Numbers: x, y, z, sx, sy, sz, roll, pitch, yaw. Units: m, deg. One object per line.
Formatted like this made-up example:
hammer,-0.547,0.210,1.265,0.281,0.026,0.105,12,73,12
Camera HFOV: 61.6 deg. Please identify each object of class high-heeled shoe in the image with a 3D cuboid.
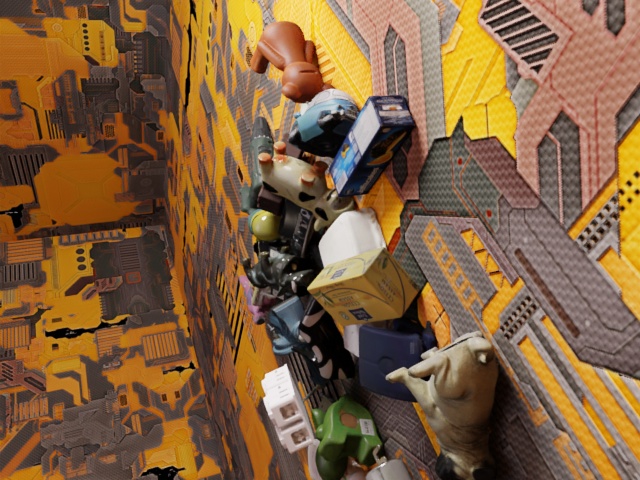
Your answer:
high-heeled shoe,0.031,0.176,1.032,0.086,0.145,0.248,-68,-1,-52

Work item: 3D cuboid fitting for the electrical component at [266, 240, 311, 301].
electrical component,-0.076,0.080,1.267,0.115,0.058,0.134,24,118,37

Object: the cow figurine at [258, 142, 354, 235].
cow figurine,-0.024,-0.092,1.023,0.195,0.085,0.127,27,144,16

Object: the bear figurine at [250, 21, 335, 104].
bear figurine,-0.053,-0.330,1.064,0.132,0.120,0.196,120,132,-61

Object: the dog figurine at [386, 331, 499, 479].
dog figurine,0.197,0.228,0.691,0.190,0.121,0.172,61,156,13

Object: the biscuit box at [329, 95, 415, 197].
biscuit box,0.078,-0.146,0.872,0.202,0.063,0.059,123,134,-58

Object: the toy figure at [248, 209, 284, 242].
toy figure,-0.134,-0.036,1.313,0.082,0.089,0.180,64,162,-16

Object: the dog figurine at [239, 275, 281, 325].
dog figurine,-0.157,0.127,1.469,0.219,0.108,0.191,-131,38,-57

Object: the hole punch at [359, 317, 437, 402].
hole punch,0.122,0.189,0.847,0.116,0.092,0.142,16,108,62

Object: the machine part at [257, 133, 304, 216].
machine part,-0.081,-0.140,1.160,0.179,0.056,0.179,-157,88,-88

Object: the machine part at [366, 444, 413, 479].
machine part,0.143,0.460,0.894,0.079,0.079,0.243,104,148,-41

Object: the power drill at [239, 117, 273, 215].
power drill,-0.160,-0.179,1.417,0.207,0.086,0.232,119,148,-46

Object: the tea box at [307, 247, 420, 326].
tea box,0.067,0.080,0.879,0.098,0.068,0.170,48,148,-11

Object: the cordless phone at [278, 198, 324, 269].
cordless phone,-0.002,-0.004,1.115,0.184,0.089,0.146,52,143,32

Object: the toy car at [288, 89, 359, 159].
toy car,0.016,-0.214,0.954,0.162,0.109,0.103,-21,60,58

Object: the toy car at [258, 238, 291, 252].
toy car,-0.113,0.024,1.391,0.202,0.056,0.073,6,108,64

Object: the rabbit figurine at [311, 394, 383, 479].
rabbit figurine,0.028,0.401,1.070,0.159,0.121,0.170,-113,37,-52

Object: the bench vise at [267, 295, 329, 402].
bench vise,-0.034,0.235,1.206,0.224,0.129,0.240,-7,111,58

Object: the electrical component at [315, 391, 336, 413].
electrical component,0.021,0.395,1.211,0.102,0.045,0.078,8,76,64

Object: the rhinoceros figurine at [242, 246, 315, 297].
rhinoceros figurine,-0.094,0.074,1.191,0.190,0.073,0.112,-4,98,43
